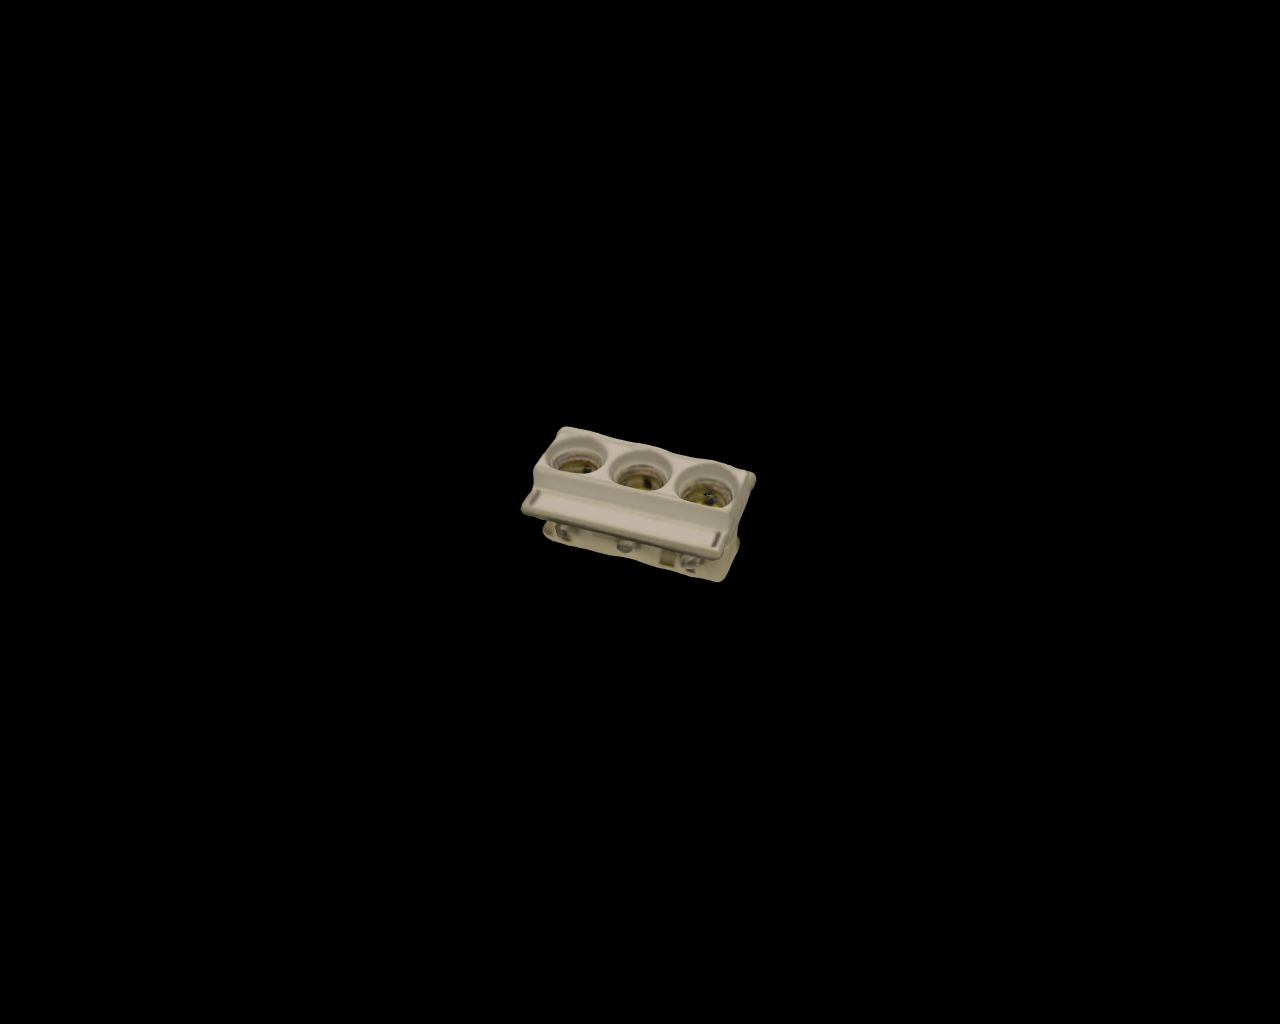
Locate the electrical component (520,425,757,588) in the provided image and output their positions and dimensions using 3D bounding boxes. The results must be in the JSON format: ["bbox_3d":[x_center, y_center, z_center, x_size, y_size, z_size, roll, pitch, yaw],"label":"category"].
[{"bbox_3d":[0.001,-0.003,0.650,0.121,0.063,0.079,14,44,15],"label":"electrical component"}]
